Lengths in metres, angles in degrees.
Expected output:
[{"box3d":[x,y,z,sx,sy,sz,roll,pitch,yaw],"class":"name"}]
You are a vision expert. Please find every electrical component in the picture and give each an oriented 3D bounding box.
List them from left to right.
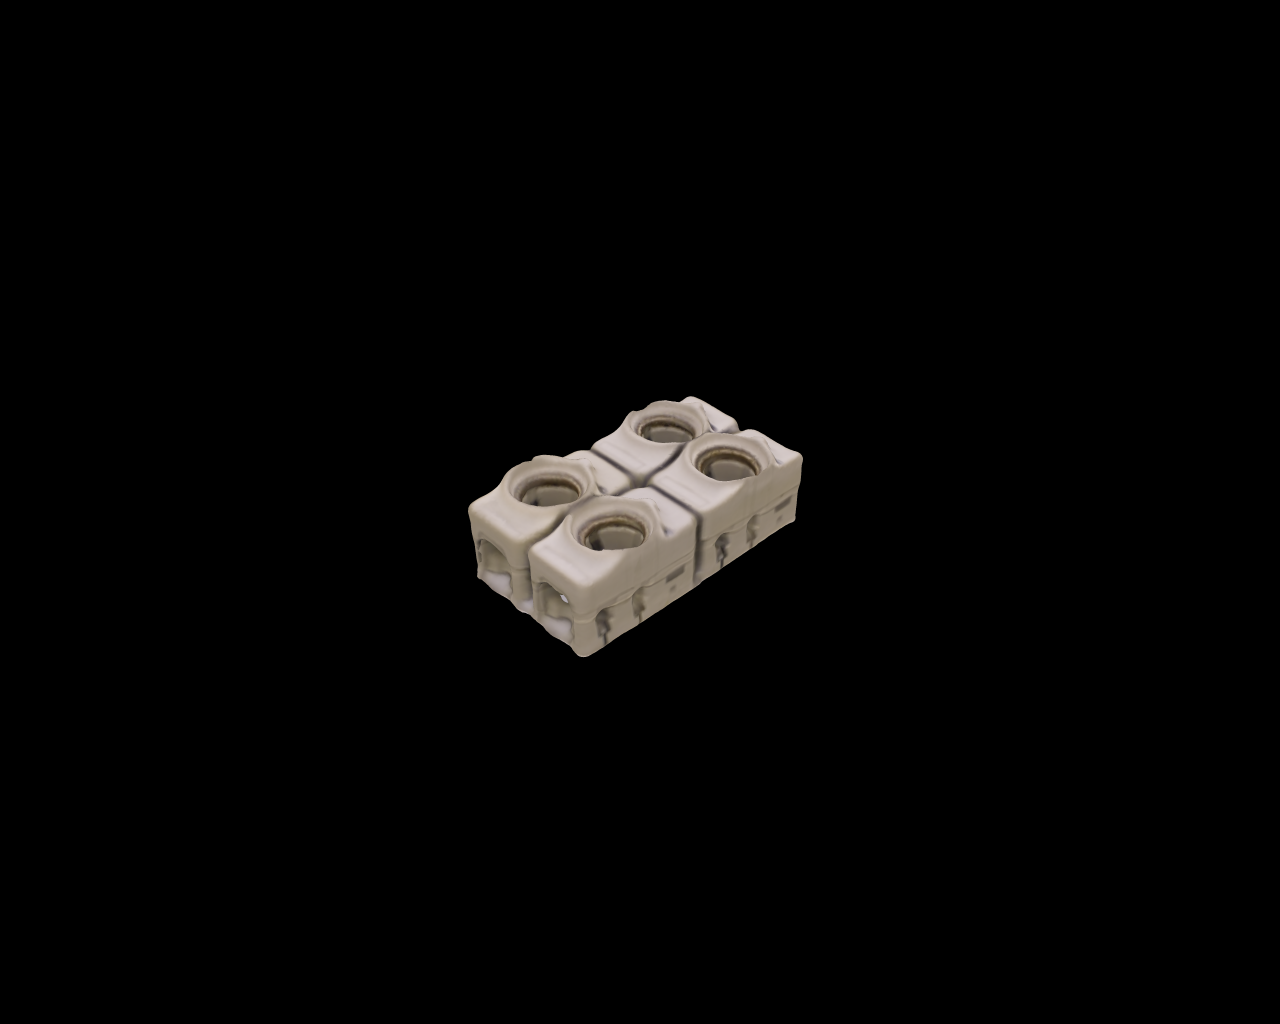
[{"box3d":[0.001,-0.003,0.650,0.186,0.060,0.105,-29,46,-33],"class":"electrical component"}]
